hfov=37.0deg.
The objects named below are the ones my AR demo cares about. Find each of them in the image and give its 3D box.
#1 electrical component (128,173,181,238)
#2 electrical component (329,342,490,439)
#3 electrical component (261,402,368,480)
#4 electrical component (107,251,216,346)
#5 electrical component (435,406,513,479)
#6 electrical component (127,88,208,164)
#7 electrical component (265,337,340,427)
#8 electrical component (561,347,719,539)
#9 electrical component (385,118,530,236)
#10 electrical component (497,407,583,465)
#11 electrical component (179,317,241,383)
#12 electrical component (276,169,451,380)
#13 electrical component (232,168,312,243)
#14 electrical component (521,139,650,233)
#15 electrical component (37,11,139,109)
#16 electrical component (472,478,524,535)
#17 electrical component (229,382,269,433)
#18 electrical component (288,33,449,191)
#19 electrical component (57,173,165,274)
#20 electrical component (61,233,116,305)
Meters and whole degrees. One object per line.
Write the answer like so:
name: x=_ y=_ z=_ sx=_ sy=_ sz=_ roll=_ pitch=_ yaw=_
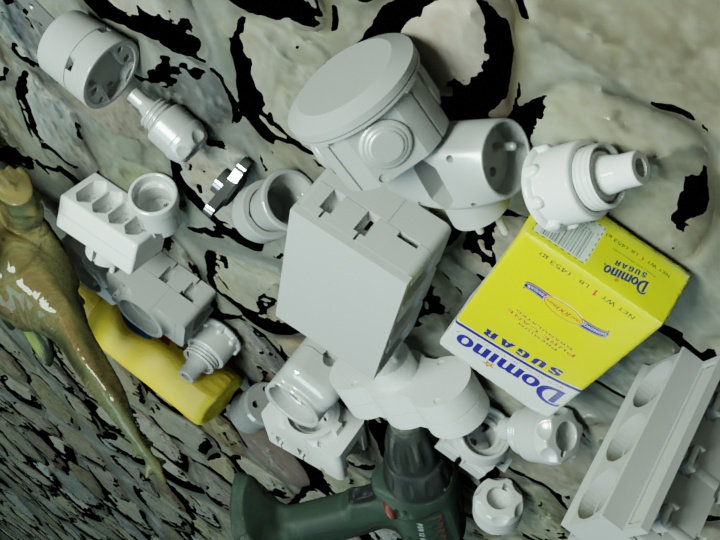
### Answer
electrical component: x=-0.167 y=-0.052 z=0.883 sx=0.040 sy=0.040 sz=0.046 roll=31 pitch=158 yaw=13
electrical component: x=0.029 y=0.081 z=0.834 sx=0.138 sy=0.052 sz=0.073 roll=6 pitch=138 yaw=45
electrical component: x=-0.043 y=0.149 z=1.022 sx=0.089 sy=0.050 sz=0.055 roll=25 pitch=150 yaw=23
electrical component: x=-0.188 y=0.024 z=1.000 sx=0.089 sy=0.055 sz=0.050 roll=35 pitch=152 yaw=7
electrical component: x=0.092 y=0.133 z=0.846 sx=0.066 sy=0.048 sz=0.055 roll=36 pitch=159 yaw=5
electrical component: x=-0.141 y=-0.107 z=0.775 sx=0.061 sy=0.035 sz=0.035 roll=42 pitch=152 yaw=-2
electrical component: x=-0.043 y=0.096 z=0.934 sx=0.054 sy=0.059 sz=0.095 roll=39 pitch=152 yaw=0
electrical component: x=0.180 y=0.116 z=0.636 sx=0.063 sy=0.121 sz=0.079 roll=38 pitch=152 yaw=-4
electrical component: x=0.061 y=-0.049 z=0.614 sx=0.077 sy=0.043 sz=0.079 roll=5 pitch=138 yaw=46
electrical component: x=0.128 y=0.118 z=0.785 sx=0.062 sy=0.043 sz=0.043 roll=-3 pitch=132 yaw=53
electrical component: x=-0.148 y=0.080 z=1.029 sx=0.048 sy=0.062 sz=0.048 roll=28 pitch=151 yaw=18
electrical component: x=0.000 y=0.000 z=0.738 sx=0.089 sy=0.061 sz=0.150 roll=33 pitch=152 yaw=10
electrical component: x=-0.061 y=-0.044 z=0.763 sx=0.045 sy=0.045 sz=0.055 roll=47 pitch=151 yaw=-16
electrical component: x=0.118 y=-0.046 z=0.552 sx=0.062 sy=0.048 sz=0.048 roll=-11 pitch=125 yaw=47
electrical component: x=-0.191 y=-0.148 z=0.752 sx=0.047 sy=0.055 sz=0.055 roll=35 pitch=152 yaw=13
electrical component: x=0.118 y=0.208 z=0.928 sx=0.043 sy=0.043 sz=0.062 roll=27 pitch=151 yaw=20
electrical component: x=-0.102 y=0.138 z=1.082 sx=0.045 sy=0.045 sz=0.055 roll=42 pitch=151 yaw=-7
electrical component: x=0.005 y=-0.087 z=0.587 sx=0.080 sy=0.080 sz=0.051 roll=3 pitch=142 yaw=47
electrical component: x=-0.221 y=-0.028 z=0.950 sx=0.083 sy=0.047 sz=0.075 roll=33 pitch=133 yaw=10
electrical component: x=-0.261 y=-0.006 z=1.054 sx=0.077 sy=0.044 sz=0.079 roll=50 pitch=150 yaw=-21
